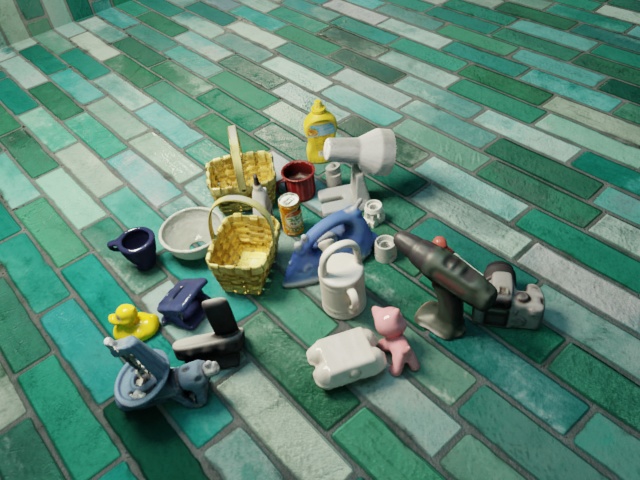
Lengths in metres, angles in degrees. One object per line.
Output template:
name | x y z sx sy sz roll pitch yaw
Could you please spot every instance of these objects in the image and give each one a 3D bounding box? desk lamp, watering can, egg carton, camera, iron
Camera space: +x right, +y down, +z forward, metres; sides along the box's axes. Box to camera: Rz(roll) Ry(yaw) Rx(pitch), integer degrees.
desk lamp | 0.091 -0.179 1.466 0.203 0.214 0.117 -11 44 -4
watering can | 0.041 0.070 1.232 0.101 0.194 0.172 -36 51 -26
egg carton | 0.053 0.239 1.148 0.150 0.069 0.107 -17 45 -10
camera | 0.400 0.106 1.217 0.143 0.101 0.137 5 45 12
iron | 0.012 0.005 1.340 0.259 0.142 0.118 -31 49 -22

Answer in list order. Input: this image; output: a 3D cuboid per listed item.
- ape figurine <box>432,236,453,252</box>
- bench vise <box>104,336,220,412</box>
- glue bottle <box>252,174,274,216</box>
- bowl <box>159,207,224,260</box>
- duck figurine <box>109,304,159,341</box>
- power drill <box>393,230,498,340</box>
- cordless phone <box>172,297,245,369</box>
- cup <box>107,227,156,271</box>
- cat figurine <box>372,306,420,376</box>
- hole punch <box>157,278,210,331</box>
ape figurine | 0.272 0.030 1.317 0.078 0.092 0.076 -16 45 -9
bench vise | -0.307 0.236 1.087 0.208 0.220 0.121 -21 46 -14
glue bottle | -0.148 -0.097 1.441 0.037 0.173 0.078 2 45 9
bowl | -0.314 -0.004 1.438 0.167 0.075 0.167 -3 44 4
duck figurine | -0.412 0.175 1.259 0.104 0.086 0.077 -10 44 -3
power drill | 0.244 0.100 1.166 0.228 0.209 0.076 27 54 30
cordless phone | -0.233 0.180 1.160 0.147 0.185 0.094 -13 44 -6
cup | -0.452 0.031 1.405 0.117 0.095 0.091 -7 44 0
cat figurine | 0.151 0.190 1.151 0.067 0.118 0.127 -18 45 -11
hole punch | -0.306 0.135 1.283 0.100 0.091 0.109 16 49 22
